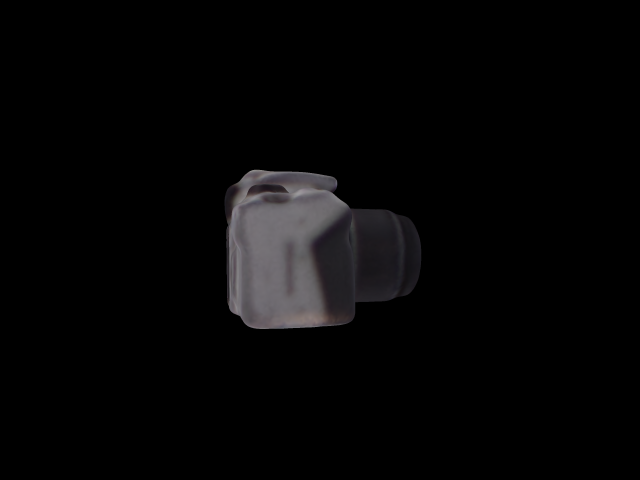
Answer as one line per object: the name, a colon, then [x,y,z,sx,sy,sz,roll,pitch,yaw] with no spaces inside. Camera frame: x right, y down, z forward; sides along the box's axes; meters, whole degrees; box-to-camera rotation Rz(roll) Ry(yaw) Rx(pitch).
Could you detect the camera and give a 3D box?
camera: [0.004,0.001,0.400,0.137,0.101,0.143,0,0,-13]
